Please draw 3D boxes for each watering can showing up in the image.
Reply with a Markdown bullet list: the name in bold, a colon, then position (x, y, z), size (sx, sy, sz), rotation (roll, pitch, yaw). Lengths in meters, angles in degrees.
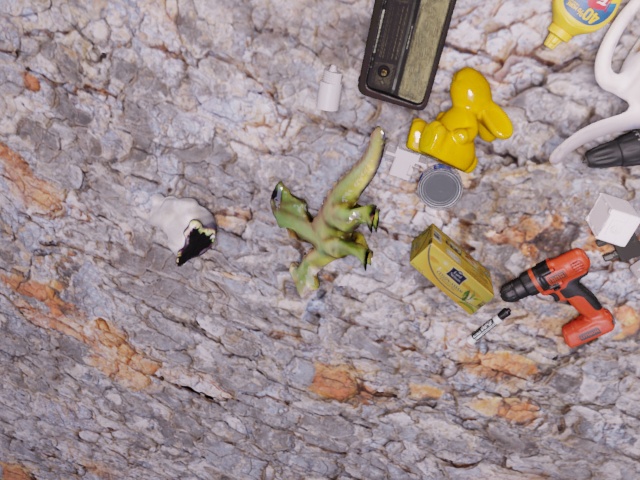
- **watering can**: position (0.530, -0.236, 0.806), size (0.225, 0.104, 0.345), rotation (29, 100, 7)

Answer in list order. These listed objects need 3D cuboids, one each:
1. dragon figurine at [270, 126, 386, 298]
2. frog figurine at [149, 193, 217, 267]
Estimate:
- **dragon figurine**: position (0.003, -0.053, 1.056), size (0.243, 0.124, 0.402), rotation (13, 117, 17)
- **frog figurine**: position (-0.311, -0.037, 1.153), size (0.162, 0.124, 0.134), rotation (41, 135, 33)
